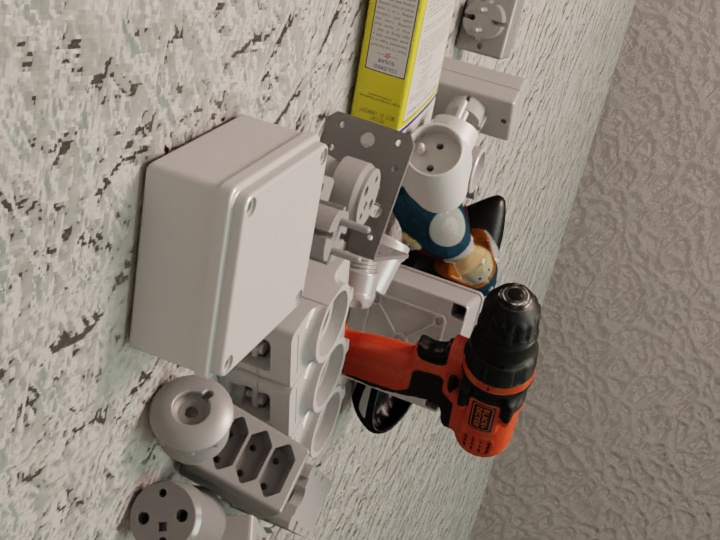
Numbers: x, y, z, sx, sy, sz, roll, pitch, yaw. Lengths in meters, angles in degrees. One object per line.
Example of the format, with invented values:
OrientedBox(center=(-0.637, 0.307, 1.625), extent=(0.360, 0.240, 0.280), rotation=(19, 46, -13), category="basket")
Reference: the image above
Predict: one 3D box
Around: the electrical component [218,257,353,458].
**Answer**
OrientedBox(center=(-0.048, 0.061, 0.736), extent=(0.089, 0.062, 0.150), rotation=(-57, 160, -44), category="electrical component")

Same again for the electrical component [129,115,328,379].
OrientedBox(center=(-0.069, -0.015, 0.575), extent=(0.108, 0.056, 0.108), rotation=(-45, 151, -59), category="electrical component")

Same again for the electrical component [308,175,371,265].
OrientedBox(center=(-0.032, -0.026, 0.658), extent=(0.047, 0.077, 0.065), rotation=(-2, 110, -75), category="electrical component")

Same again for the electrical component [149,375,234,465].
OrientedBox(center=(-0.098, 0.094, 0.633), extent=(0.062, 0.048, 0.048), rotation=(99, 16, -57), category="electrical component")

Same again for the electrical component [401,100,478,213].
OrientedBox(center=(0.066, -0.093, 0.824), extent=(0.077, 0.044, 0.079), rotation=(66, 47, -71), category="electrical component")

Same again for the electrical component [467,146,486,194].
OrientedBox(center=(0.079, -0.101, 0.993), extent=(0.044, 0.065, 0.044), rotation=(19, 90, -76), category="electrical component")

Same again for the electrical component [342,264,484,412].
OrientedBox(center=(0.045, 0.058, 0.982), extent=(0.056, 0.109, 0.108), rotation=(-28, 135, -66), category="electrical component")

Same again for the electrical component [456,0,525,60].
OrientedBox(center=(0.119, -0.235, 1.012), extent=(0.077, 0.047, 0.065), rotation=(-34, 141, -67), category="electrical component")

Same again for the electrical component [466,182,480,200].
OrientedBox(center=(0.085, -0.085, 1.042), extent=(0.043, 0.062, 0.043), rotation=(19, 90, -76), category="electrical component")

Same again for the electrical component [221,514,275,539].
OrientedBox(center=(-0.088, 0.220, 0.780), extent=(0.121, 0.079, 0.063), rotation=(80, 10, -62), category="electrical component")

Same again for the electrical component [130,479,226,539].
OrientedBox(center=(-0.111, 0.151, 0.654), extent=(0.055, 0.045, 0.045), rotation=(56, 54, -71), category="electrical component")

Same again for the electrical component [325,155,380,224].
OrientedBox(center=(-0.020, -0.056, 0.709), extent=(0.045, 0.055, 0.045), rotation=(20, 90, -77), category="electrical component")

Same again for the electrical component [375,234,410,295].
OrientedBox(center=(0.016, -0.006, 0.935), extent=(0.046, 0.040, 0.040), rotation=(-65, 165, -4), category="electrical component")

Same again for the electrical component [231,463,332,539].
OrientedBox(center=(-0.063, 0.171, 0.833), extent=(0.089, 0.056, 0.050), rotation=(66, 44, -69), category="electrical component")

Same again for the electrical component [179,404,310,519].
OrientedBox(center=(-0.082, 0.129, 0.709), extent=(0.077, 0.066, 0.047), rotation=(-38, -157, 60), category="electrical component")

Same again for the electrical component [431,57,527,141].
OrientedBox(center=(0.098, -0.144, 0.975), extent=(0.047, 0.083, 0.075), rotation=(91, 23, -50), category="electrical component")

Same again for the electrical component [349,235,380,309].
OrientedBox(center=(0.000, 0.000, 0.893), extent=(0.035, 0.035, 0.061), rotation=(-15, 120, -73), category="electrical component")
